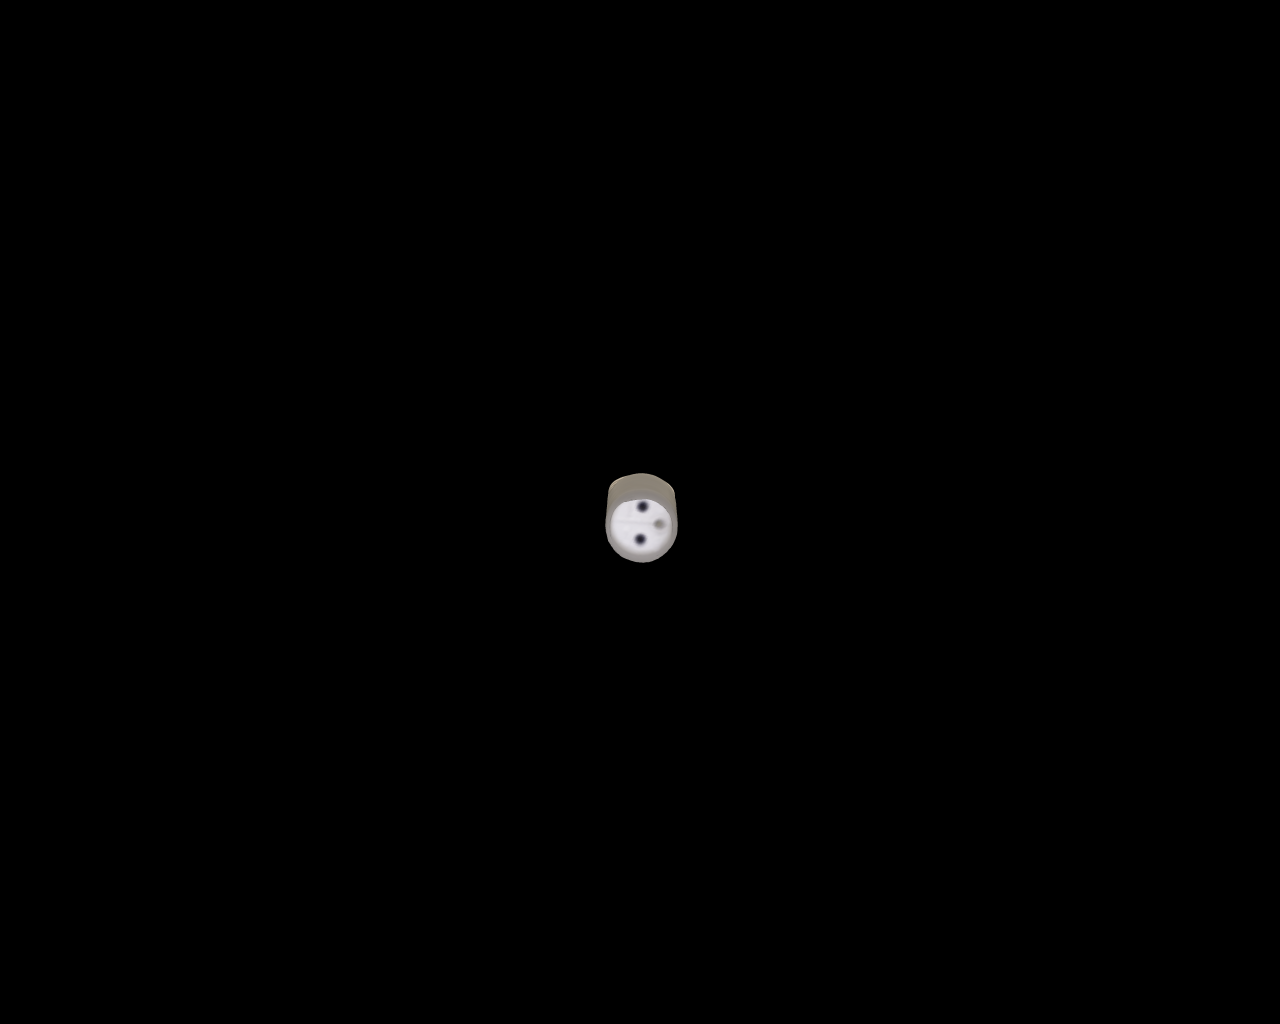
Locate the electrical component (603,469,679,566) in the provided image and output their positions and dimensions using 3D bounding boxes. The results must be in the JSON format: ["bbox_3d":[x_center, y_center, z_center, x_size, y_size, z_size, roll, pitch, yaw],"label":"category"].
[{"bbox_3d":[0.001,-0.003,0.650,0.043,0.043,0.081,0,20,0],"label":"electrical component"}]
